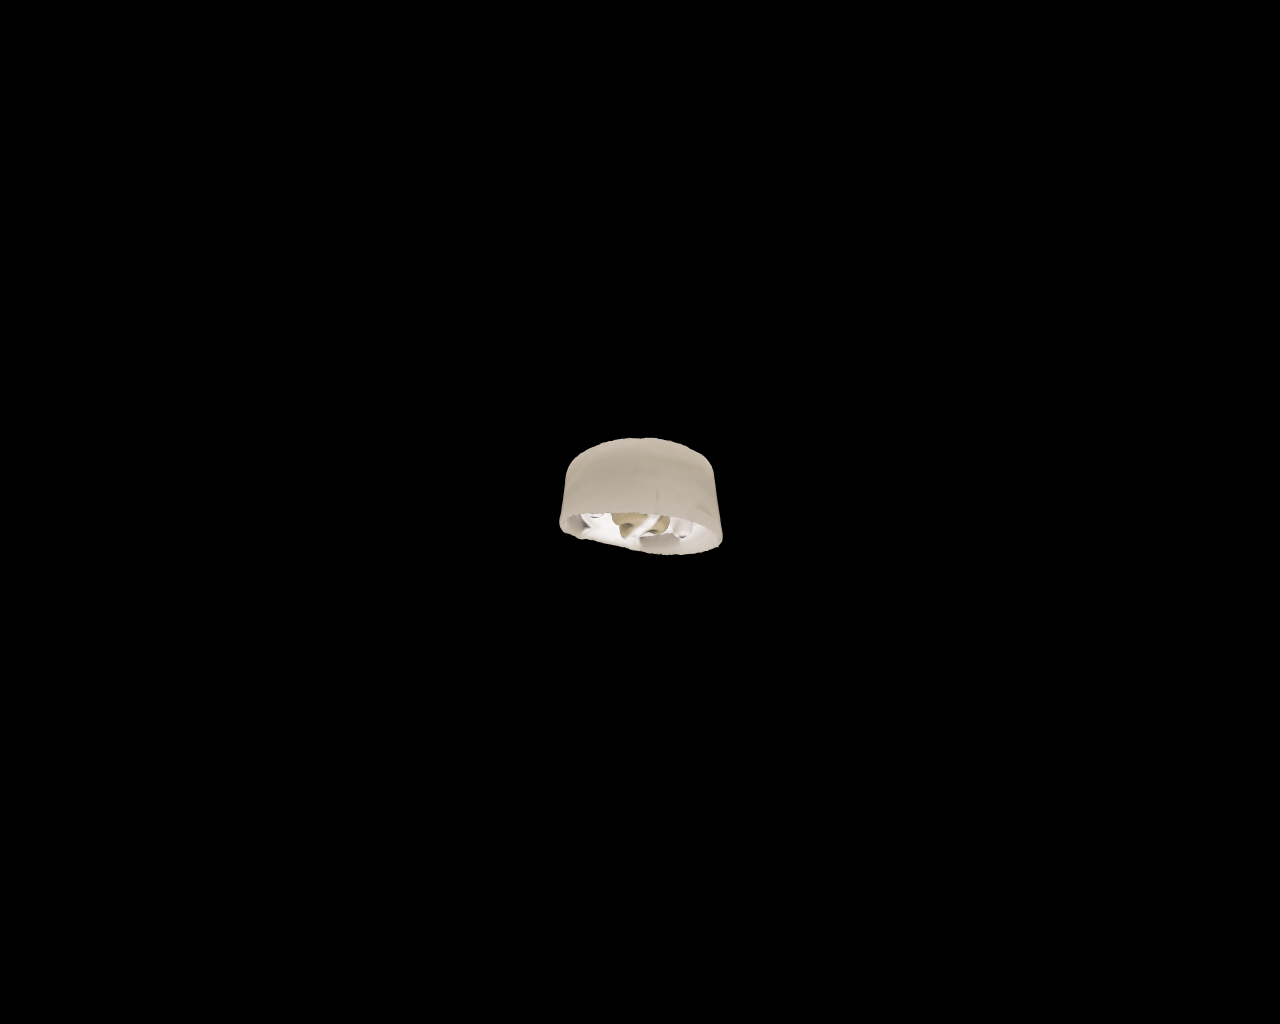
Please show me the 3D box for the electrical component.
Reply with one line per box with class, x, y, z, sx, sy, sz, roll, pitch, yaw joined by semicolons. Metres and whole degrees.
electrical component;0.001;-0.003;0.650;0.099;0.064;0.099;0;-27;0
